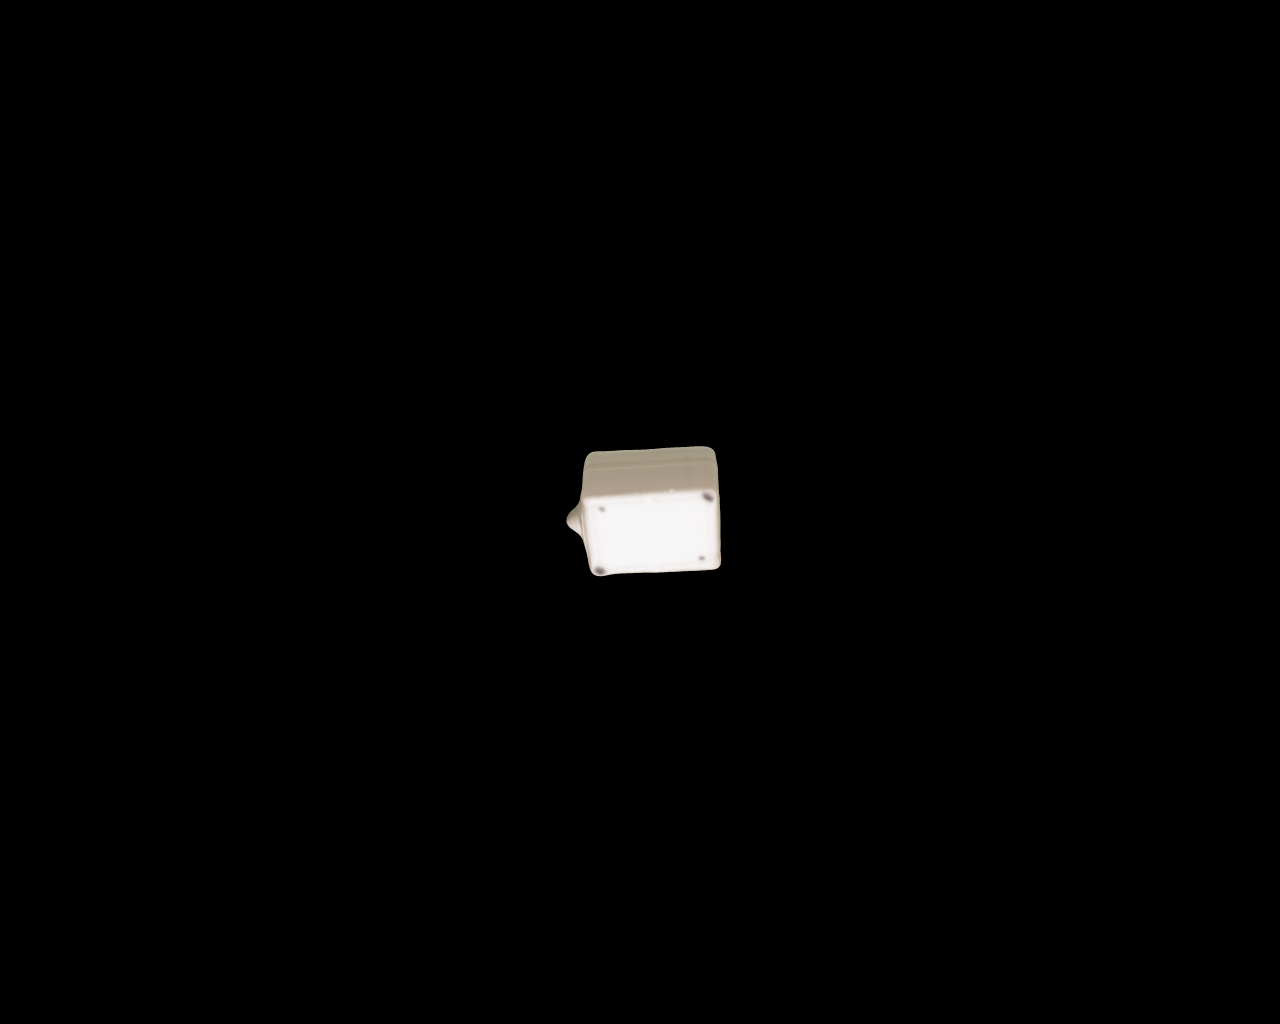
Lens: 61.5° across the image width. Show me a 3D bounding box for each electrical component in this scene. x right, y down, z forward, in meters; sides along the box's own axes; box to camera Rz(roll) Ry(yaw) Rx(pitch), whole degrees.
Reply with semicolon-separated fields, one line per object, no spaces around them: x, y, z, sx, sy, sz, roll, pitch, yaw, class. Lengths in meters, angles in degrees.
0.001;-0.003;0.650;0.096;0.061;0.061;-3;35;2;electrical component
